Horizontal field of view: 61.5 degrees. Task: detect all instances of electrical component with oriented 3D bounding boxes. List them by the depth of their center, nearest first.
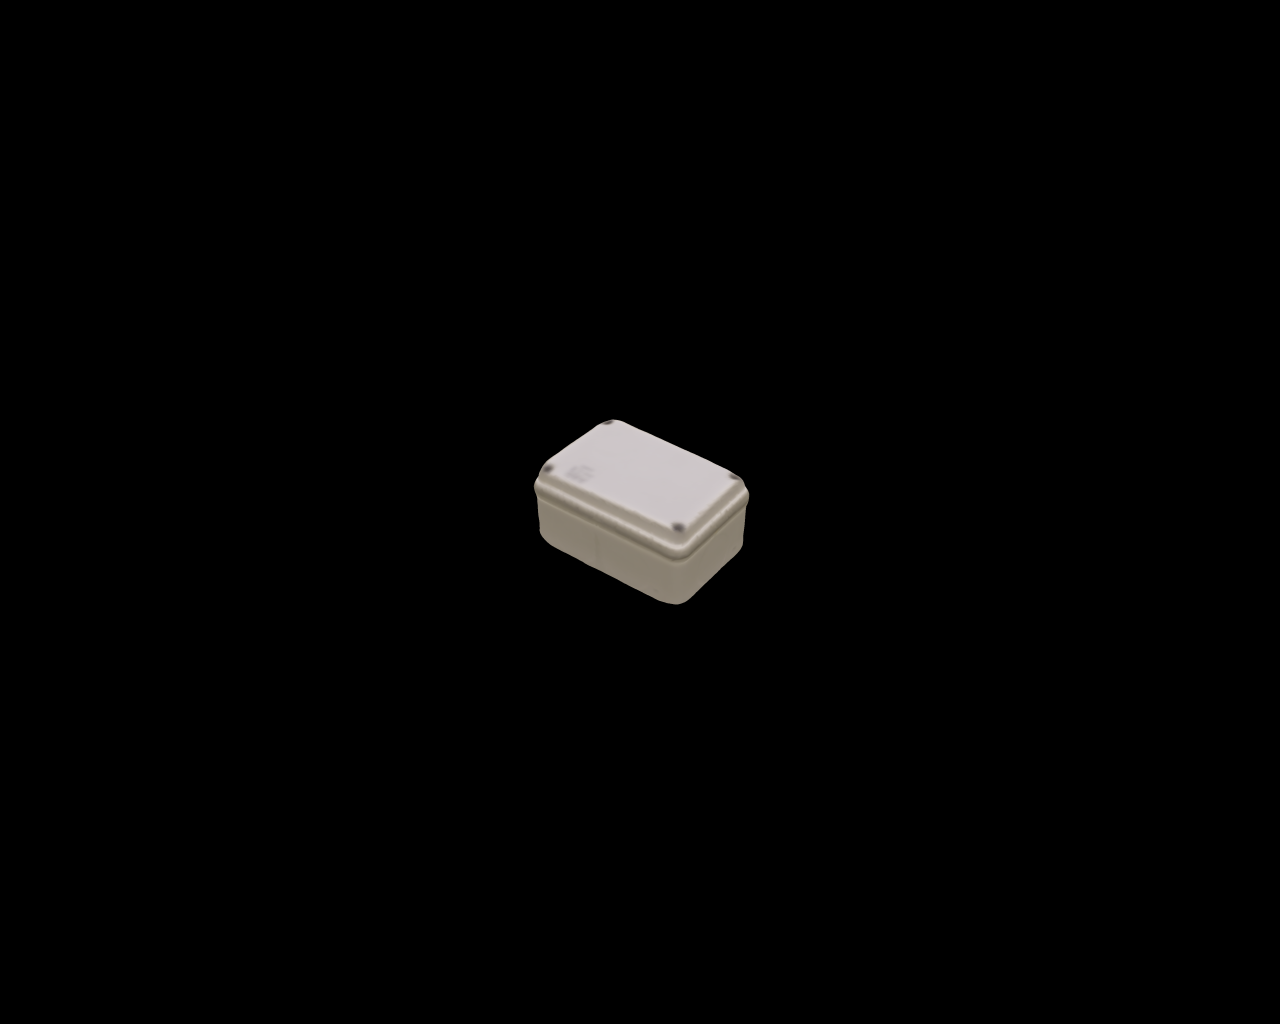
[{"bbox_3d":[0.001,-0.003,0.650,0.113,0.057,0.078,26,46,28],"label":"electrical component"}]
